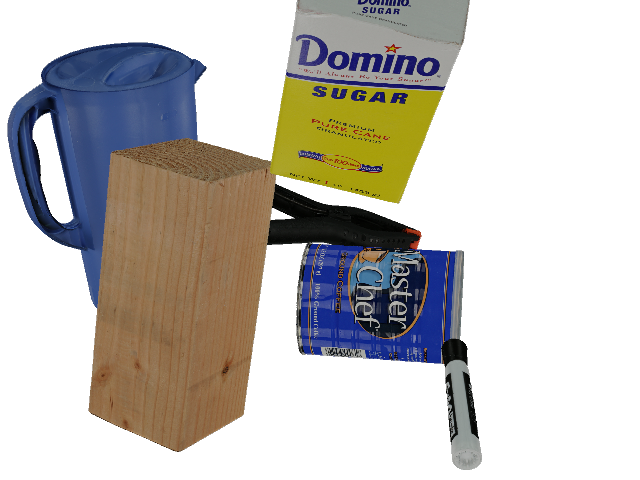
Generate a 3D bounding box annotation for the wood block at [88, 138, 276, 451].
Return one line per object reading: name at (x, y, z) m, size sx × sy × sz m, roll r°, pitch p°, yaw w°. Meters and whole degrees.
wood block at (-0.103, 0.037, 0.796) m, size 0.090 × 0.206 × 0.090 m, roll 18°, pitch 20°, yaw 27°

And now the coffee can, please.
coffee can at (0.056, 0.056, 0.955) m, size 0.140 × 0.103 × 0.102 m, roll 3°, pitch 0°, yaw 9°

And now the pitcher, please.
pitcher at (-0.180, -0.048, 0.973) m, size 0.149 × 0.243 × 0.145 m, roll 2°, pitch 28°, yaw 7°

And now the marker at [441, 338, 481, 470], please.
marker at (0.095, 0.107, 0.726) m, size 0.020 × 0.020 × 0.121 m, roll 0°, pitch 32°, yaw 3°

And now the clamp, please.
clamp at (0.012, -0.014, 1.182) m, size 0.210 × 0.036 × 0.164 m, roll 15°, pitch 21°, yaw -8°

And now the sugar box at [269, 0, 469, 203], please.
sugar box at (0.024, -0.090, 0.645) m, size 0.093 × 0.048 × 0.176 m, roll 12°, pitch -26°, yaw -1°
